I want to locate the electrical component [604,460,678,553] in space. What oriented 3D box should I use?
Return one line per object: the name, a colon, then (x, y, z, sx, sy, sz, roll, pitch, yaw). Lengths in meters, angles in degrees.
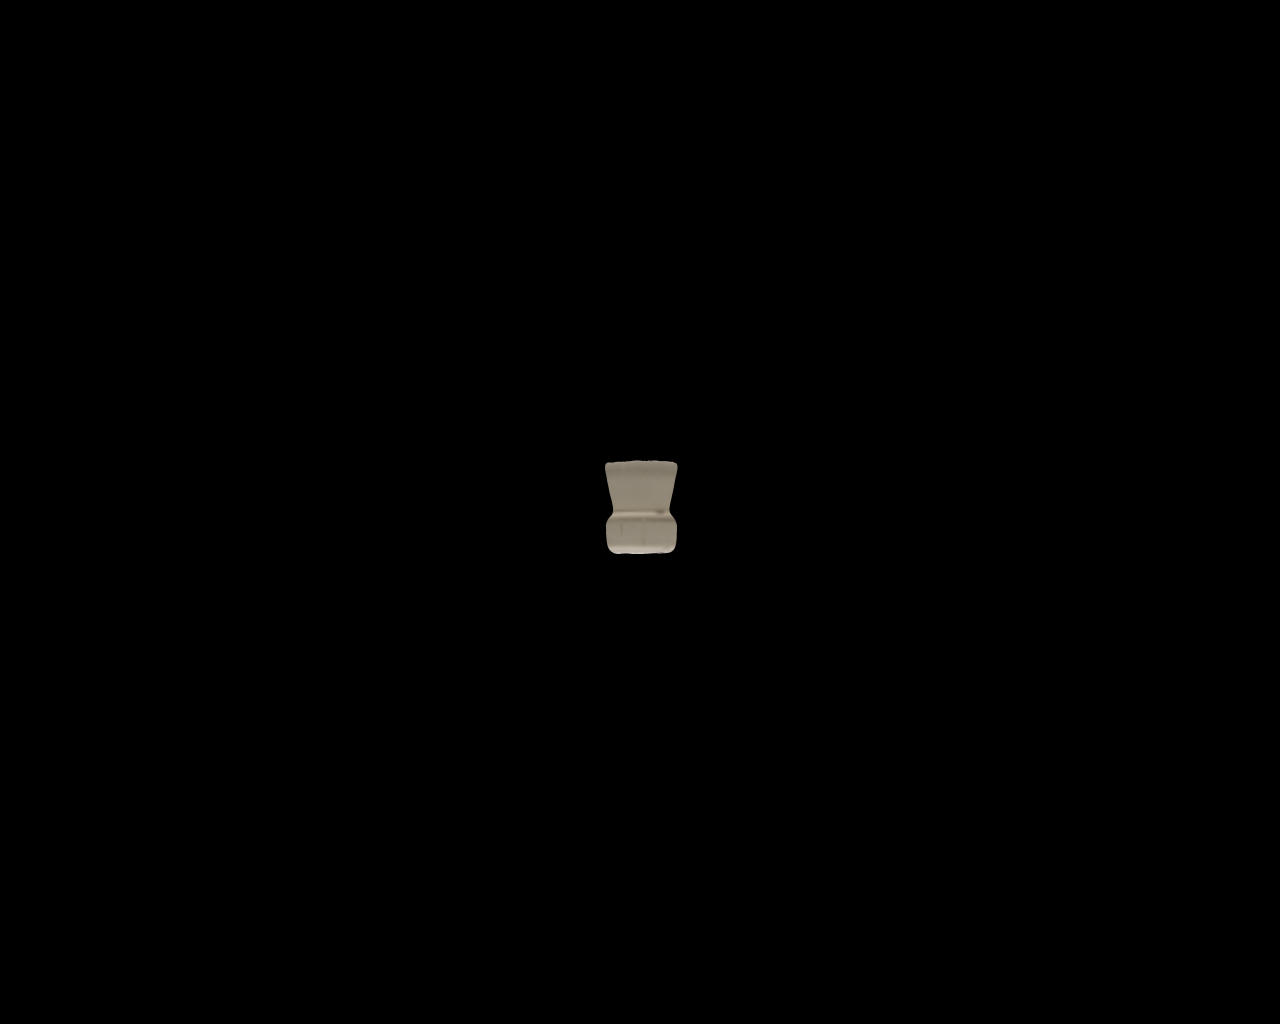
electrical component: (0.001, -0.003, 0.650, 0.045, 0.055, 0.045, 0, -2, 0)
